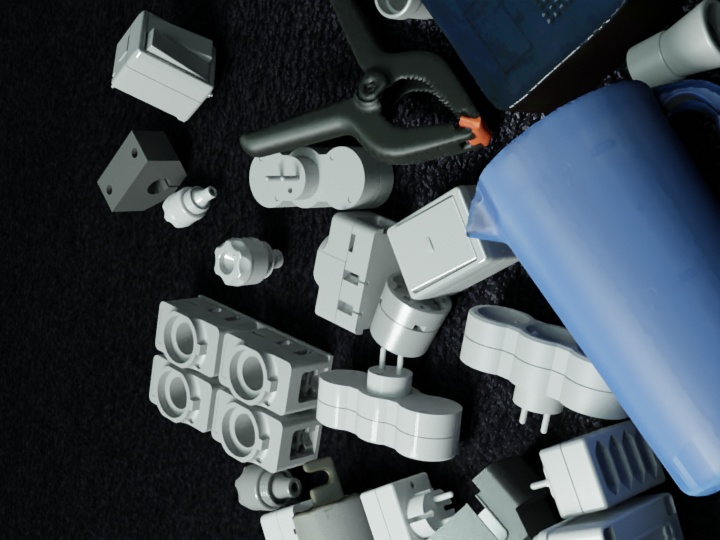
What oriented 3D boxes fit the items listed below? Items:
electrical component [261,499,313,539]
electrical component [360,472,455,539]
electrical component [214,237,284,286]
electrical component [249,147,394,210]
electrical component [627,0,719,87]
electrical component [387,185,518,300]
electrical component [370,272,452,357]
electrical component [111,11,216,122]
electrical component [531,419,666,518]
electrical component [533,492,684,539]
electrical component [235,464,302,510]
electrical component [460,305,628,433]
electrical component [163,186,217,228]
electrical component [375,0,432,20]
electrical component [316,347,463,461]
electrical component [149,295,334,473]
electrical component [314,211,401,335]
[{"bbox_3d":[-0.047,0.253,0.958,0.056,0.050,0.089,-28,76,42],"label":"electrical component"},{"bbox_3d":[0.050,0.198,0.866,0.077,0.047,0.065,-29,75,40],"label":"electrical component"},{"bbox_3d":[-0.097,-0.008,0.971,0.043,0.062,0.043,5,97,43],"label":"electrical component"},{"bbox_3d":[-0.046,-0.078,0.910,0.138,0.074,0.052,5,97,42],"label":"electrical component"},{"bbox_3d":[0.206,-0.141,0.695,0.065,0.044,0.044,-24,78,46],"label":"electrical component"},{"bbox_3d":[0.075,-0.023,0.813,0.096,0.061,0.061,-31,74,40],"label":"electrical component"},{"bbox_3d":[0.039,0.036,0.857,0.055,0.055,0.047,42,124,31],"label":"electrical component"},{"bbox_3d":[-0.175,-0.190,1.009,0.061,0.096,0.061,-41,38,37],"label":"electrical component"},{"bbox_3d":[0.153,0.139,0.742,0.076,0.083,0.047,-27,76,41],"label":"electrical component"},{"bbox_3d":[0.175,0.213,0.712,0.056,0.109,0.108,-20,81,39],"label":"electrical component"},{"bbox_3d":[-0.081,0.200,0.990,0.062,0.043,0.043,-9,88,42],"label":"electrical component"},{"bbox_3d":[0.132,0.080,0.776,0.138,0.052,0.073,21,108,39],"label":"electrical component"},{"bbox_3d":[-0.162,-0.065,1.045,0.061,0.035,0.035,-24,78,39],"label":"electrical component"},{"bbox_3d":[0.040,-0.213,0.835,0.040,0.046,0.040,5,98,42],"label":"electrical component"},{"bbox_3d":[0.024,0.100,0.878,0.138,0.052,0.073,14,103,41],"label":"electrical component"},{"bbox_3d":[-0.119,0.103,1.003,0.186,0.060,0.105,21,108,39],"label":"electrical component"},{"bbox_3d":[0.000,0.000,0.891,0.056,0.050,0.089,24,110,38],"label":"electrical component"}]
